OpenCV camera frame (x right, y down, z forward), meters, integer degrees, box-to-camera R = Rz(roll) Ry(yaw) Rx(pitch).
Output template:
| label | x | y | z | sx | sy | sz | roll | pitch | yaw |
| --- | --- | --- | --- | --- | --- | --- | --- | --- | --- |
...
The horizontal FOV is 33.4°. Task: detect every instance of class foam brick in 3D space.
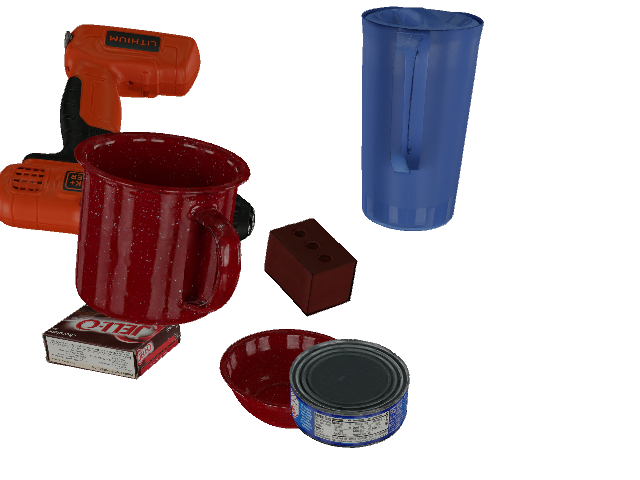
| label | x | y | z | sx | sy | sz | roll | pitch | yaw |
| --- | --- | --- | --- | --- | --- | --- | --- | --- | --- |
| foam brick | -0.010 | 0.024 | 1.010 | 0.052 | 0.051 | 0.078 | -18 | 43 | -30 |

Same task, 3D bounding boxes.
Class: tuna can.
| label | x | y | z | sx | sy | sz | roll | pitch | yaw |
| --- | --- | --- | --- | --- | --- | --- | --- | --- | --- |
| tuna can | 0.020 | 0.109 | 0.765 | 0.086 | 0.034 | 0.086 | 0 | 31 | 0 |

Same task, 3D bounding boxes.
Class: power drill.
| label | x | y | z | sx | sy | sz | roll | pitch | yaw |
| --- | --- | --- | --- | --- | --- | --- | --- | --- | --- |
| power drill | -0.136 | -0.077 | 0.802 | 0.184 | 0.187 | 0.057 | 7 | -39 | -6 |

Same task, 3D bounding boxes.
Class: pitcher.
| label | x | y | z | sx | sy | sz | roll | pitch | yaw |
| --- | --- | --- | --- | --- | --- | --- | --- | --- | --- |
| pitcher | 0.104 | -0.135 | 1.200 | 0.149 | 0.243 | 0.145 | -11 | 26 | -30 |

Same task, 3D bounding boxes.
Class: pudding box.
| label | x | y | z | sx | sy | sz | roll | pitch | yaw |
| --- | --- | --- | --- | --- | --- | --- | --- | --- | --- |
| pudding box | -0.215 | 0.101 | 1.108 | 0.114 | 0.039 | 0.089 | 5 | 21 | 22 |

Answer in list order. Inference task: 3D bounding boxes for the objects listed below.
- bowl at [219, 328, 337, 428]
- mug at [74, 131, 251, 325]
| label | x | y | z | sx | sy | sz | roll | pitch | yaw |
| --- | --- | --- | --- | --- | --- | --- | --- | --- | --- |
| bowl | -0.033 | 0.163 | 1.204 | 0.162 | 0.055 | 0.162 | 2 | 26 | -1 |
| mug | -0.081 | -0.002 | 0.572 | 0.093 | 0.081 | 0.117 | -11 | 30 | -43 |
